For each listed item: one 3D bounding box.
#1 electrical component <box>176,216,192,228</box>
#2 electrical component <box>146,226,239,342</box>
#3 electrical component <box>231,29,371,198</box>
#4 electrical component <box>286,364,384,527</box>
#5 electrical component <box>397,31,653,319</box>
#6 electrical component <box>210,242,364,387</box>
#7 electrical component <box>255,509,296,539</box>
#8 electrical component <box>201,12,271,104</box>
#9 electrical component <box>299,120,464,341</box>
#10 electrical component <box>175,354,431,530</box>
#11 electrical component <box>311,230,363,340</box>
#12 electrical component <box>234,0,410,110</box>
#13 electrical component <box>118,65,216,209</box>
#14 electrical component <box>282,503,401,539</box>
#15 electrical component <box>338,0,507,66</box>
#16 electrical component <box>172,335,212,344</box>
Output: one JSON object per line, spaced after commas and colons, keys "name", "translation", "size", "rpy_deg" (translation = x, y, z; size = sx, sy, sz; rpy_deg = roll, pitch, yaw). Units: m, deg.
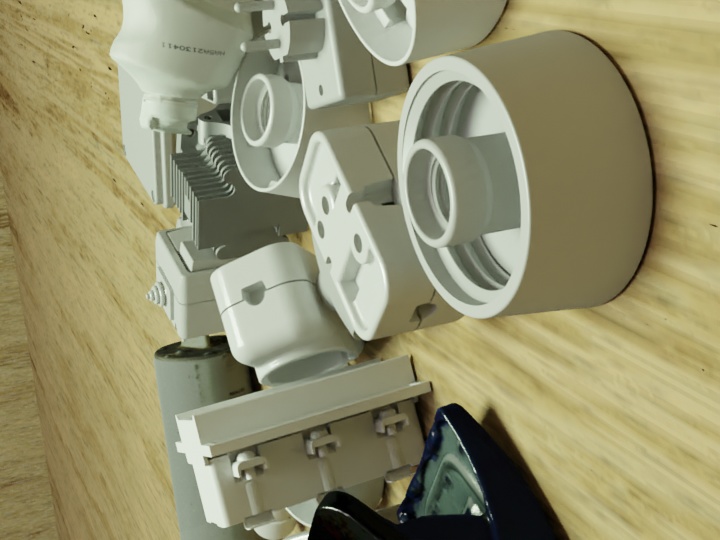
{"name": "electrical component", "translation": [-0.121, -0.015, 0.850], "size": [0.043, 0.043, 0.062], "rpy_deg": [-157, 58, -64]}
{"name": "electrical component", "translation": [-0.099, 0.002, 0.736], "size": [0.061, 0.096, 0.061], "rpy_deg": [-128, 35, -47]}
{"name": "electrical component", "translation": [-0.031, -0.087, 0.608], "size": [0.099, 0.064, 0.099], "rpy_deg": [0, 90, 58]}
{"name": "electrical component", "translation": [-0.022, 0.109, 0.675], "size": [0.099, 0.064, 0.099], "rpy_deg": [28, 126, 45]}
{"name": "electrical component", "translation": [0.052, -0.033, 0.407], "size": [0.108, 0.060, 0.108], "rpy_deg": [169, 90, -67]}
{"name": "electrical component", "translation": [-0.038, 0.029, 0.612], "size": [0.095, 0.054, 0.059], "rpy_deg": [32, -144, -66]}
{"name": "electrical component", "translation": [-0.063, 0.172, 0.802], "size": [0.065, 0.044, 0.044], "rpy_deg": [99, 151, -49]}
{"name": "electrical component", "translation": [-0.088, -0.167, 0.684], "size": [0.109, 0.056, 0.108], "rpy_deg": [-146, 49, -59]}
{"name": "electrical component", "translation": [0.017, -0.021, 0.497], "size": [0.053, 0.059, 0.095], "rpy_deg": [111, 142, -52]}
{"name": "electrical component", "translation": [-0.029, 0.092, 0.577], "size": [0.079, 0.121, 0.063], "rpy_deg": [-19, 85, 67]}
{"name": "electrical component", "translation": [0.000, 0.000, 0.567], "size": [0.079, 0.044, 0.077], "rpy_deg": [123, 132, -59]}
{"name": "electrical component", "translation": [-0.024, -0.122, 0.528], "size": [0.047, 0.076, 0.083], "rpy_deg": [-177, 77, -67]}
{"name": "electrical component", "translation": [-0.151, -0.121, 0.855], "size": [0.108, 0.056, 0.108], "rpy_deg": [-130, 36, -50]}
{"name": "electrical component", "translation": [0.002, 0.185, 0.596], "size": [0.062, 0.061, 0.096], "rpy_deg": [-23, 76, 30]}
{"name": "electrical component", "translation": [0.024, -0.139, 0.455], "size": [0.099, 0.064, 0.099], "rpy_deg": [57, 162, 30]}
{"name": "electrical component", "translation": [-0.139, 0.087, 0.937], "size": [0.045, 0.045, 0.055], "rpy_deg": [168, 91, -68]}
